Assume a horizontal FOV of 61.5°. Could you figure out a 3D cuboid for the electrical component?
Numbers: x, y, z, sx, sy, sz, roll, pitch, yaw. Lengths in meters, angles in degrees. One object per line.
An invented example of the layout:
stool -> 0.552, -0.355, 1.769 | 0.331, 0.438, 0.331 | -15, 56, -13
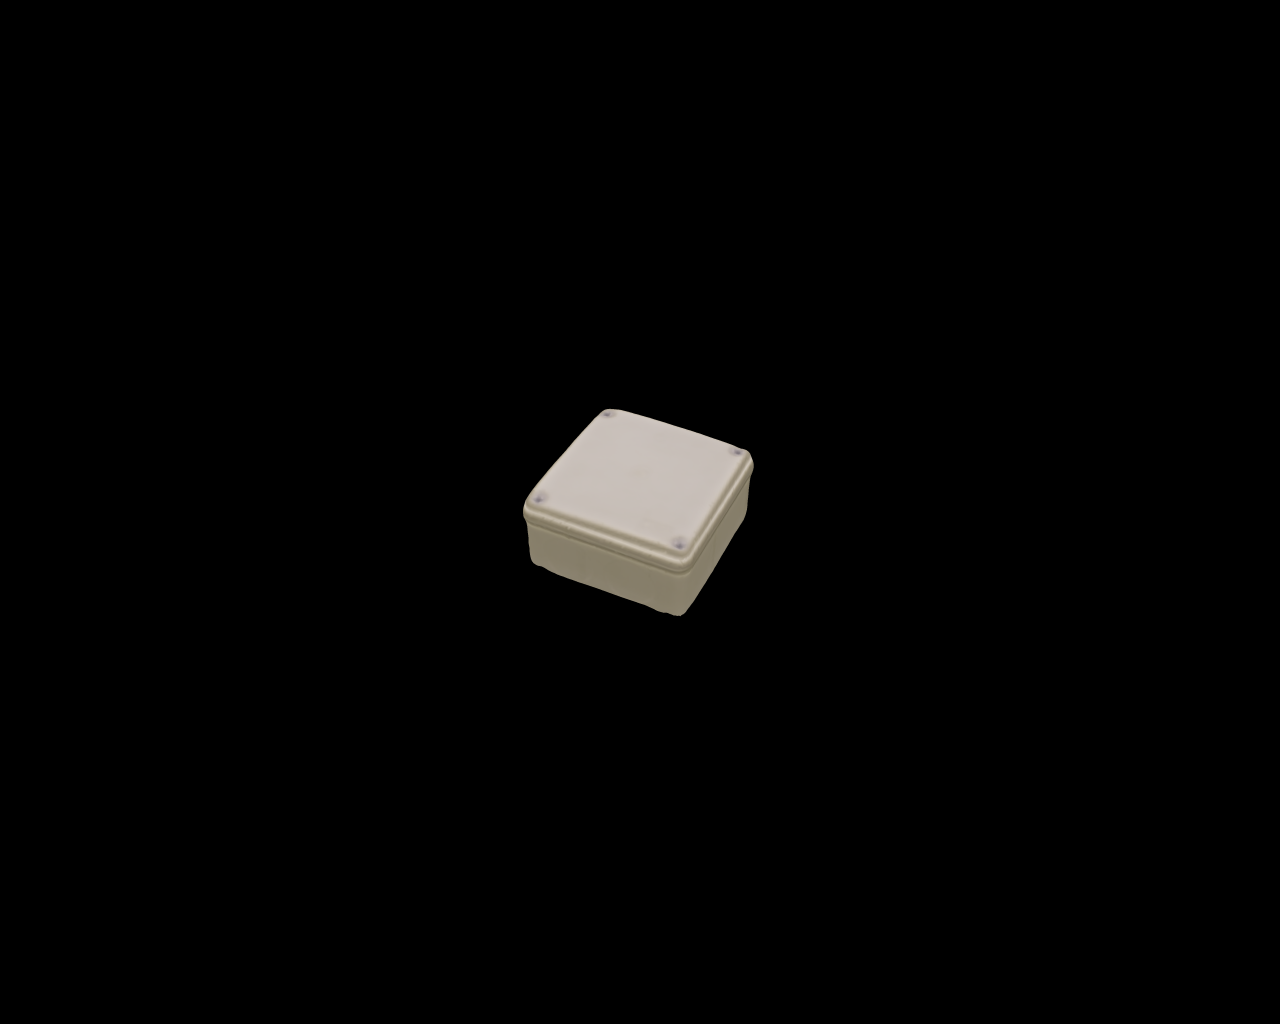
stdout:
electrical component -> 0.001, -0.003, 0.650 | 0.109, 0.056, 0.109 | 19, 46, 19
